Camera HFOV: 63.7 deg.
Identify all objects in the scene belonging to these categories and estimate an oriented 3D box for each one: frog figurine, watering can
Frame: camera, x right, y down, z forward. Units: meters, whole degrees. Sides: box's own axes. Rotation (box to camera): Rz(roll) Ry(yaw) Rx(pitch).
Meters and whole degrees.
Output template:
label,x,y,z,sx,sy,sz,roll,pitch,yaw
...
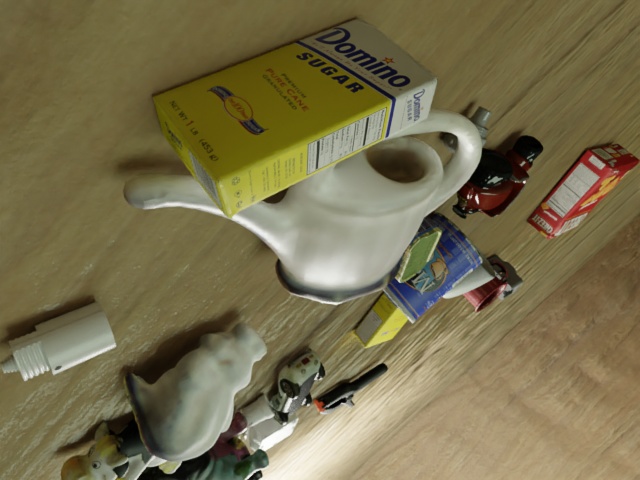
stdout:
label,x,y,z,sx,sy,sz,roll,pitch,yaw
frog figurine,-0.130,0.175,0.597,0.160,0.125,0.134,-20,129,-13
watering can,0.001,-0.025,0.488,0.350,0.106,0.219,-15,145,-25
